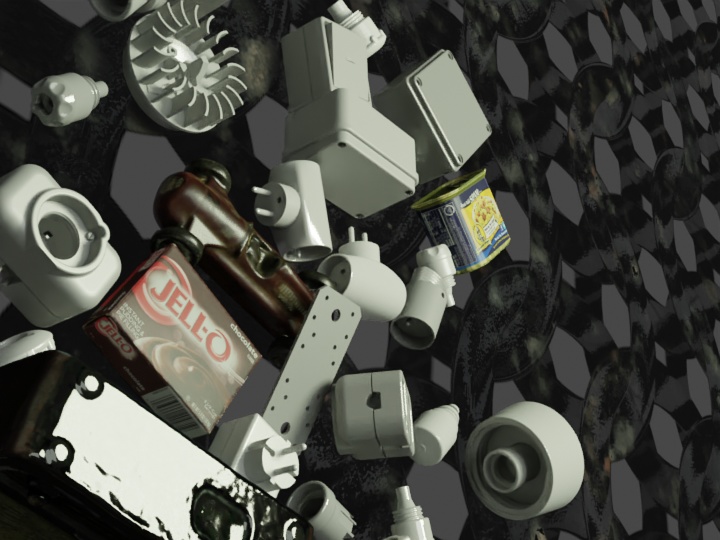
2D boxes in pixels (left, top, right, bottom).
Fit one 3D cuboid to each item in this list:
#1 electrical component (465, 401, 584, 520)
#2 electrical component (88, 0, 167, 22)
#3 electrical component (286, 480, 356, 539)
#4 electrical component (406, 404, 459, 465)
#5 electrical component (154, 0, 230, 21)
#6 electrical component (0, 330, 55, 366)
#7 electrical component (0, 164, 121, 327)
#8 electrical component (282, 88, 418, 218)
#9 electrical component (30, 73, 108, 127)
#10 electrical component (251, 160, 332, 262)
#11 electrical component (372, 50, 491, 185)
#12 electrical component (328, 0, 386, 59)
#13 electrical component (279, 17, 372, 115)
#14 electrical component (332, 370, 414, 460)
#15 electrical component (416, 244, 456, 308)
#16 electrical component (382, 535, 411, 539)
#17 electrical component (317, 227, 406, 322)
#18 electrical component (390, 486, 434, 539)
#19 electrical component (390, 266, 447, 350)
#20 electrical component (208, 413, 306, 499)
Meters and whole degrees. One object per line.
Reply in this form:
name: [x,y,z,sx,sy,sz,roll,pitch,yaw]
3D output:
electrical component: [0.149,0.184,1.018,0.060,0.108,0.108,-10,81,-48]
electrical component: [-0.178,-0.220,0.833,0.045,0.045,0.055,62,35,-10]
electrical component: [-0.029,0.191,0.830,0.046,0.040,0.040,50,39,-35]
electrical component: [0.070,0.146,0.984,0.078,0.040,0.040,-38,104,-54]
electrical component: [-0.155,-0.297,0.850,0.186,0.105,0.060,54,38,-20]
electrical component: [-0.201,0.071,0.658,0.048,0.048,0.062,-41,113,-53]
electrical component: [-0.202,-0.016,0.685,0.095,0.059,0.053,53,38,-22]
electrical component: [-0.008,-0.102,0.973,0.113,0.078,0.057,31,47,-42]
electrical component: [-0.202,-0.123,0.761,0.061,0.035,0.035,-35,102,-57]
electrical component: [-0.062,-0.052,0.904,0.079,0.044,0.077,11,64,-50]
electrical component: [0.078,-0.163,1.136,0.108,0.056,0.108,60,36,-13]
electrical component: [-0.008,-0.239,1.073,0.062,0.048,0.048,54,37,-10]
electrical component: [-0.028,-0.177,0.998,0.062,0.061,0.096,14,62,-50]
electrical component: [0.010,0.120,0.878,0.095,0.059,0.053,72,14,-66]
electrical component: [0.080,0.007,1.073,0.035,0.035,0.061,-20,91,-55]
electrical component: [0.031,0.251,0.877,0.043,0.043,0.062,-24,94,-55]
electrical component: [0.000,0.000,0.961,0.077,0.043,0.079,23,56,-46]
electrical component: [0.042,0.216,0.917,0.035,0.035,0.061,7,66,-52]
electrical component: [0.060,0.032,1.025,0.043,0.043,0.081,50,39,-25]
electrical component: [-0.070,0.140,0.768,0.047,0.077,0.065,51,39,-25]
